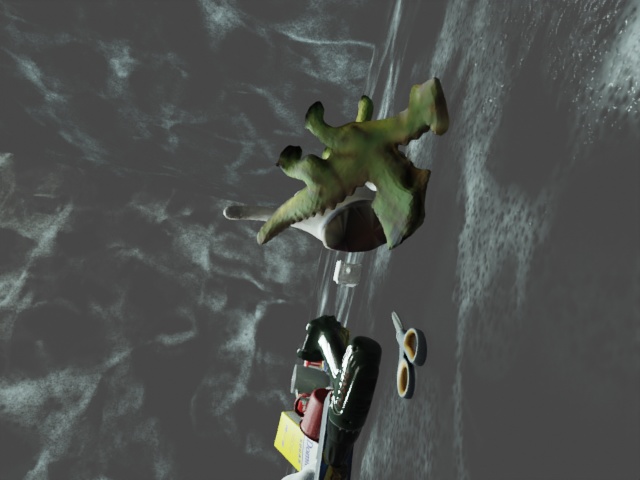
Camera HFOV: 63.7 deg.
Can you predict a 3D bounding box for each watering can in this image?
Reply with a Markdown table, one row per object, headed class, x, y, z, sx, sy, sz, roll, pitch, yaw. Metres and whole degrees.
| class | x | y | z | sx | sy | sz | roll | pitch | yaw |
| --- | --- | --- | --- | --- | --- | --- | --- | --- | --- |
| watering can | 0.003 | -0.050 | 0.994 | 0.228 | 0.349 | 0.102 | -130 | 30 | -56 |

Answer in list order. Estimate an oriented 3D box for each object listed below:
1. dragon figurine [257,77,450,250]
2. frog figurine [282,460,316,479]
| class | x | y | z | sx | sy | sz | roll | pitch | yaw |
| --- | --- | --- | --- | --- | --- | --- | --- | --- | --- |
| dragon figurine | 0.058 | -0.085 | 0.821 | 0.122 | 0.246 | 0.404 | 2 | -53 | -50 |
| frog figurine | -0.019 | 0.482 | 1.010 | 0.135 | 0.122 | 0.163 | -38 | 14 | 29 |
